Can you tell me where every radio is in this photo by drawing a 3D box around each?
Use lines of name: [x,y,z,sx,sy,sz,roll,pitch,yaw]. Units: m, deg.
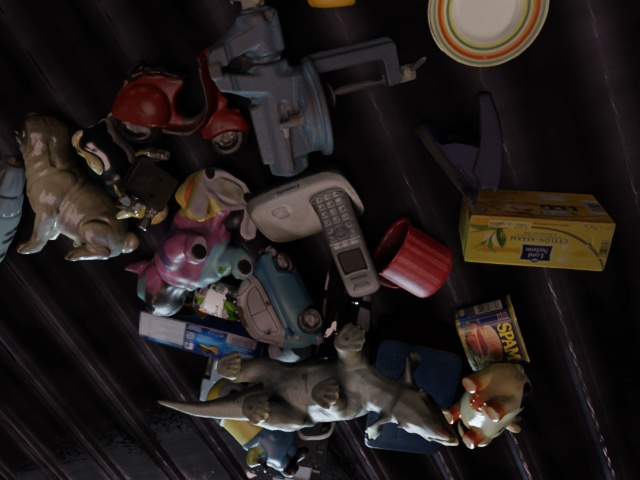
radio: [0.145,0.235,0.859,0.131,0.073,0.229,7,120,5]

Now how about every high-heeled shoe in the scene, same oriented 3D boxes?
high-heeled shoe: [0.046,0.116,0.834,0.086,0.145,0.248,7,147,9]

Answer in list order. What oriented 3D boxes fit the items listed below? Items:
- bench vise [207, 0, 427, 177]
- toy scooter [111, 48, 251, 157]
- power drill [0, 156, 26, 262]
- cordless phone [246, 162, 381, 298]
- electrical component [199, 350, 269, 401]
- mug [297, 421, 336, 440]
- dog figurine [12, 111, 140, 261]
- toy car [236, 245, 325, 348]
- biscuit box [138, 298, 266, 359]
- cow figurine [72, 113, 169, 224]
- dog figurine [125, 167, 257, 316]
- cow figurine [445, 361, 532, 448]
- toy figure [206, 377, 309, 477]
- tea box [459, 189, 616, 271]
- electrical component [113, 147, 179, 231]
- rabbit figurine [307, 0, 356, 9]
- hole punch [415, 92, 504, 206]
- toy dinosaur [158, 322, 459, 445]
bench vise: [-0.005,-0.197,0.638,0.241,0.129,0.223,-15,105,-6]
toy scooter: [-0.178,-0.186,0.691,0.184,0.075,0.135,9,119,1]
power drill: [-0.561,-0.067,0.821,0.207,0.086,0.232,21,122,-10]
cordless phone: [-0.002,-0.002,0.722,0.147,0.089,0.184,-19,96,18]
electrical component: [-0.143,0.241,0.918,0.115,0.058,0.134,17,119,2]
mug: [0.002,0.271,0.884,0.107,0.110,0.080,-4,133,-2]
dog figurine: [-0.341,-0.077,0.764,0.172,0.121,0.190,5,106,-19]
toy car: [-0.067,0.094,0.775,0.103,0.109,0.161,-28,96,-19]
biscuit box: [-0.186,0.143,0.870,0.203,0.063,0.059,14,118,1]
cow figurine: [-0.271,-0.086,0.745,0.068,0.098,0.167,-23,111,13]
dog figurine: [-0.197,0.009,0.780,0.108,0.191,0.219,19,154,-39]
cow figurine: [0.254,0.246,0.798,0.127,0.086,0.194,-21,143,-23]
toy figure: [-0.103,0.290,0.841,0.089,0.082,0.180,-42,90,20]
tea box: [0.271,-0.016,0.692,0.170,0.098,0.068,4,117,9]
electrical component: [-0.228,-0.073,0.705,0.078,0.102,0.045,42,158,-32]
rabbit figurine: [-0.036,-0.334,0.564,0.173,0.122,0.162,6,113,7]
hole punch: [0.184,-0.114,0.641,0.092,0.142,0.115,-33,97,18]
toy dinosaur: [-0.011,0.218,0.759,0.405,0.131,0.192,-10,143,25]
